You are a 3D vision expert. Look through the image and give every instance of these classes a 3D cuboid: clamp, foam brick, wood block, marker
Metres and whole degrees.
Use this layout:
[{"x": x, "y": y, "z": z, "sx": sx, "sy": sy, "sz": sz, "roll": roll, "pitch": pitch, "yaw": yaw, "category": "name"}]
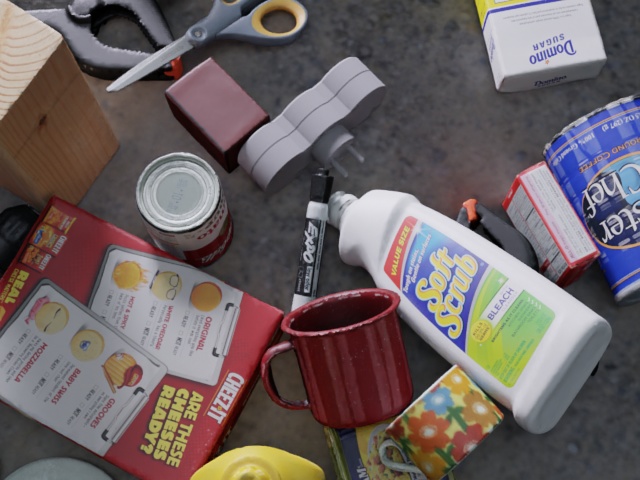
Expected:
[{"x": -0.218, "y": -0.197, "z": 0.950, "sx": 0.210, "sy": 0.036, "sz": 0.164, "roll": 38, "pitch": 78, "yaw": 9, "category": "clamp"}, {"x": -0.086, "y": -0.106, "z": 0.913, "sx": 0.051, "sy": 0.053, "sz": 0.078, "roll": -42, "pitch": 78, "yaw": -10, "category": "foam brick"}, {"x": 0.137, "y": 0.053, "z": 0.868, "sx": 0.120, "sy": 0.039, "sz": 0.171, "roll": -23, "pitch": 68, "yaw": -1, "category": "clamp"}, {"x": -0.235, "y": -0.099, "z": 0.834, "sx": 0.090, "sy": 0.206, "sz": 0.090, "roll": 31, "pitch": 76, "yaw": 9, "category": "wood block"}, {"x": -0.006, "y": 0.001, "z": 0.877, "sx": 0.020, "sy": 0.020, "sz": 0.121, "roll": 8, "pitch": 92, "yaw": 4, "category": "marker"}]

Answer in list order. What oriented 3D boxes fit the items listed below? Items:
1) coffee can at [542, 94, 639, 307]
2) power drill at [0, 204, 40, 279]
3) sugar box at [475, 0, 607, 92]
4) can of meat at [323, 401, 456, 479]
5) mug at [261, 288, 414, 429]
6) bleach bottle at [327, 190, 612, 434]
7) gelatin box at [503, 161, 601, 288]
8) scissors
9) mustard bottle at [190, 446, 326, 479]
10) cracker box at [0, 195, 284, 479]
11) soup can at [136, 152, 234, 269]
[{"x": 0.255, "y": -0.031, "z": 0.855, "sx": 0.102, "sy": 0.103, "sz": 0.140, "roll": -21, "pitch": 74, "yaw": -5, "category": "coffee can"}, {"x": -0.347, "y": 0.001, "z": 0.885, "sx": 0.188, "sy": 0.057, "sz": 0.184, "roll": 39, "pitch": 78, "yaw": 12, "category": "power drill"}, {"x": 0.185, "y": -0.222, "z": 0.944, "sx": 0.093, "sy": 0.048, "sz": 0.176, "roll": -9, "pitch": 77, "yaw": -1, "category": "sugar box"}, {"x": 0.056, "y": 0.180, "z": 0.823, "sx": 0.084, "sy": 0.057, "sz": 0.102, "roll": -15, "pitch": 74, "yaw": -5, "category": "can of meat"}, {"x": 0.013, "y": 0.094, "z": 0.811, "sx": 0.117, "sy": 0.093, "sz": 0.081, "roll": -16, "pitch": 104, "yaw": -10, "category": "mug"}, {"x": 0.096, "y": 0.039, "z": 0.835, "sx": 0.251, "sy": 0.068, "sz": 0.102, "roll": 35, "pitch": 93, "yaw": 31, "category": "bleach bottle"}, {"x": 0.187, "y": -0.010, "z": 0.866, "sx": 0.030, "sy": 0.073, "sz": 0.089, "roll": -27, "pitch": 75, "yaw": -7, "category": "gelatin box"}, {"x": -0.087, "y": -0.170, "z": 0.929, "sx": 0.096, "sy": 0.016, "sz": 0.201, "roll": 35, "pitch": 65, "yaw": 3, "category": "scissors"}, {"x": -0.043, "y": 0.180, "z": 0.754, "sx": 0.096, "sy": 0.191, "sz": 0.058, "roll": -2, "pitch": 73, "yaw": 1, "category": "mustard bottle"}, {"x": -0.158, "y": 0.087, "z": 0.848, "sx": 0.214, "sy": 0.072, "sz": 0.164, "roll": 26, "pitch": 76, "yaw": 8, "category": "cracker box"}, {"x": -0.108, "y": -0.022, "z": 0.862, "sx": 0.068, "sy": 0.102, "sz": 0.068, "roll": 0, "pitch": 73, "yaw": 1, "category": "soup can"}]
